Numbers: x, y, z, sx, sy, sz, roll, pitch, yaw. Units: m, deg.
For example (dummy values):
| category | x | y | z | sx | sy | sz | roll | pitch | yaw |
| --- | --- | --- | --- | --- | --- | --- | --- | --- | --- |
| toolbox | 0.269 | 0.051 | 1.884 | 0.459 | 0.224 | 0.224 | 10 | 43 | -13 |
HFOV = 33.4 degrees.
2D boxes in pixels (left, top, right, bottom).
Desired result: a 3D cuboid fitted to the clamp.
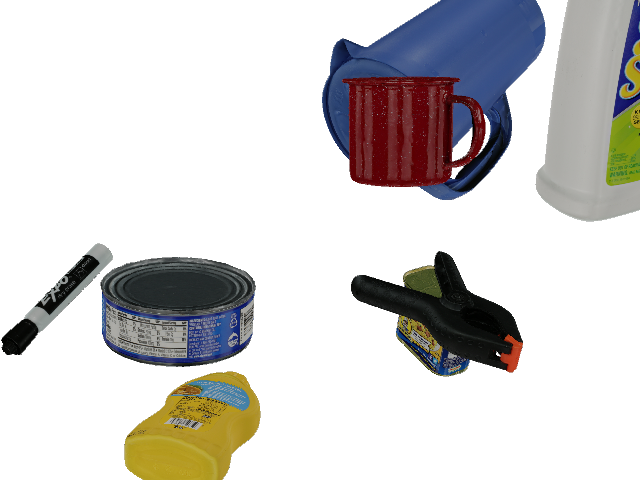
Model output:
| category | x | y | z | sx | sy | sz | roll | pitch | yaw |
| --- | --- | --- | --- | --- | --- | --- | --- | --- | --- |
| clamp | 0.125 | 0.061 | 0.983 | 0.120 | 0.039 | 0.172 | -28 | 46 | -37 |

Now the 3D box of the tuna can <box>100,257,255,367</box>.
| category | x | y | z | sx | sy | sz | roll | pitch | yaw |
| --- | --- | --- | --- | --- | --- | --- | --- | --- | --- |
| tuna can | -0.079 | 0.039 | 0.598 | 0.086 | 0.034 | 0.086 | 3 | 18 | -1 |

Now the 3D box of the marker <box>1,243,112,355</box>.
| category | x | y | z | sx | sy | sz | roll | pitch | yaw |
| --- | --- | --- | --- | --- | --- | --- | --- | --- | --- |
| marker | -0.204 | 0.046 | 0.829 | 0.020 | 0.020 | 0.121 | 0 | 37 | 36 |

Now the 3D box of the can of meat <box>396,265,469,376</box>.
| category | x | y | z | sx | sy | sz | roll | pitch | yaw |
| --- | --- | --- | --- | --- | --- | --- | --- | --- | --- |
| can of meat | 0.132 | 0.092 | 1.207 | 0.057 | 0.084 | 0.102 | -15 | 40 | -29 |

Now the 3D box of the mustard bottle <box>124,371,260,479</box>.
| category | x | y | z | sx | sy | sz | roll | pitch | yaw |
| --- | --- | --- | --- | --- | --- | --- | --- | --- | --- |
| mustard bottle | -0.113 | 0.178 | 1.062 | 0.096 | 0.058 | 0.191 | 7 | 19 | 15 |

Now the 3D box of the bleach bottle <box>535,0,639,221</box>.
| category | x | y | z | sx | sy | sz | roll | pitch | yaw |
| --- | --- | --- | --- | --- | --- | --- | --- | --- | --- |
| bleach bottle | 0.191 | -0.141 | 0.656 | 0.102 | 0.251 | 0.068 | -15 | 32 | -20 |

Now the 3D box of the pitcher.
| category | x | y | z | sx | sy | sz | roll | pitch | yaw |
| --- | --- | --- | --- | --- | --- | --- | --- | --- | --- |
| pitcher | 0.128 | -0.160 | 1.058 | 0.145 | 0.149 | 0.242 | 23 | 46 | 30 |

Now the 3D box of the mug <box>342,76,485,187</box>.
| category | x | y | z | sx | sy | sz | roll | pitch | yaw |
| --- | --- | --- | --- | --- | --- | --- | --- | --- | --- |
| mug | 0.074 | -0.086 | 0.838 | 0.117 | 0.081 | 0.093 | 5 | 12 | 28 |
